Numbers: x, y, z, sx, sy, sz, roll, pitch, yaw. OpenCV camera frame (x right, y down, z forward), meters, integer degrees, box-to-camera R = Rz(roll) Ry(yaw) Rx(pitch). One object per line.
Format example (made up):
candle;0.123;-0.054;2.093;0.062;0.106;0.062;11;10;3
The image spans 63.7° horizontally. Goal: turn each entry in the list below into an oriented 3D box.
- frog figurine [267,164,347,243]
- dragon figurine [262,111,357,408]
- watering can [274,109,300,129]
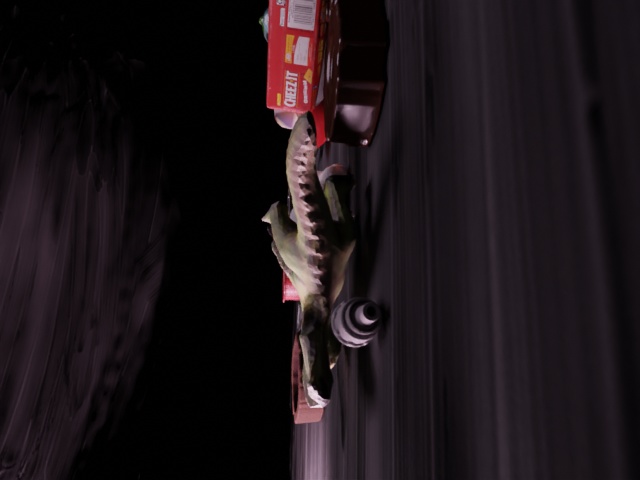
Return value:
frog figurine;0.002;-0.040;0.798;0.158;0.122;0.139;-50;5;10
dragon figurine;-0.001;0.061;0.588;0.403;0.122;0.247;79;-177;-69
watering can;-0.039;-0.406;1.201;0.230;0.104;0.339;-86;10;-47
